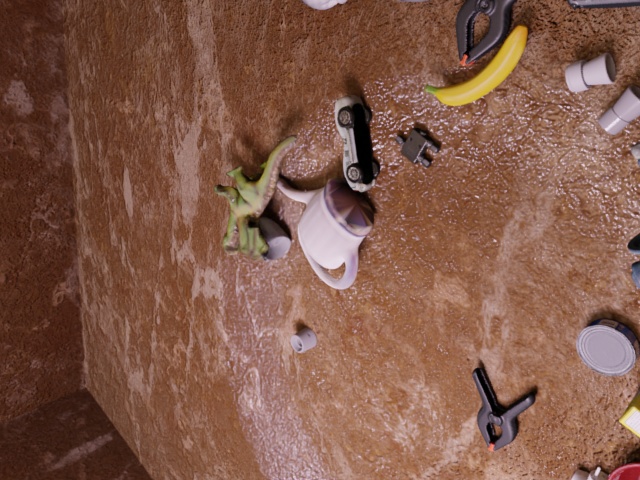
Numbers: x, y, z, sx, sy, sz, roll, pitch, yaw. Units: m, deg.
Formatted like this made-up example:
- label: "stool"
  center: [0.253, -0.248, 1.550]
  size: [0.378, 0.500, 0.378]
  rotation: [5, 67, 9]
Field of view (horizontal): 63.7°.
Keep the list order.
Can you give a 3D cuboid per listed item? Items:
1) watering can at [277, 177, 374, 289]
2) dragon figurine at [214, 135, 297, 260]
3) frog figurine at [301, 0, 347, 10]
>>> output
- label: "watering can"
  center: [0.004, -0.059, 1.182]
  size: [0.220, 0.104, 0.353]
  rotation: [-52, 56, 42]
- label: "dragon figurine"
  center: [-0.154, -0.072, 1.278]
  size: [0.405, 0.122, 0.245]
  rotation: [-29, 68, 51]
- label: "frog figurine"
  center: [0.024, -0.527, 1.003]
  size: [0.159, 0.125, 0.135]
  rotation: [2, 138, 36]
